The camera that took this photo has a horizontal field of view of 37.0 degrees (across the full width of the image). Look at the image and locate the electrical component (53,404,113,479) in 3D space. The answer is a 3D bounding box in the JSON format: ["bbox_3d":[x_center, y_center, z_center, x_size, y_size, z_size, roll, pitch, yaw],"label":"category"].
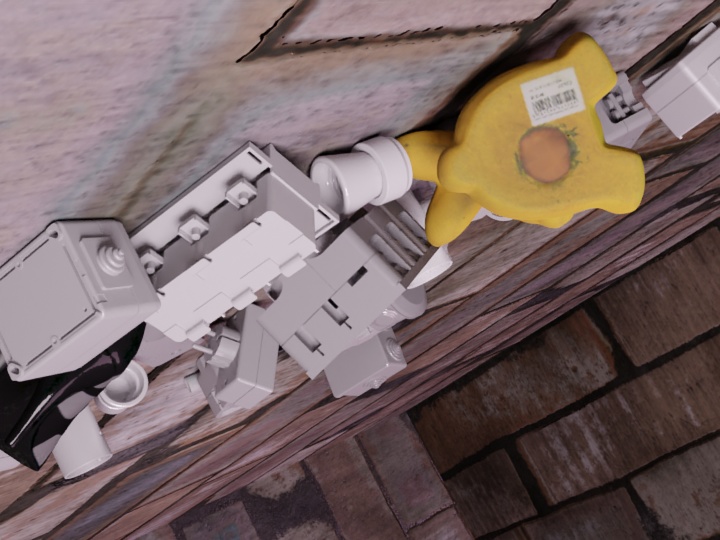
[{"bbox_3d":[-0.249,0.137,0.927,0.043,0.077,0.079,-26,169,-17],"label":"electrical component"}]

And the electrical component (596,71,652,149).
[{"bbox_3d":[0.206,-0.124,0.930,0.056,0.050,0.089,-28,169,-6],"label":"electrical component"}]

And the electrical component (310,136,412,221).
[{"bbox_3d":[0.001,-0.062,0.721,0.055,0.045,0.045,-23,168,-28],"label":"electrical component"}]

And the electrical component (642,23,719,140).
[{"bbox_3d":[0.292,-0.165,0.915,0.062,0.061,0.096,-40,177,-13],"label":"electrical component"}]

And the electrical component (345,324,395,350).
[{"bbox_3d":[-0.004,0.054,1.216,0.089,0.050,0.055,-26,169,-12],"label":"electrical component"}]

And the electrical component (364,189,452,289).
[{"bbox_3d":[0.054,-0.037,0.881,0.079,0.077,0.043,-29,168,1],"label":"electrical component"}]

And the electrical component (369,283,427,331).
[{"bbox_3d":[0.025,0.016,1.048,0.051,0.080,0.080,-29,170,29],"label":"electrical component"}]

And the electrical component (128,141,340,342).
[{"bbox_3d":[-0.083,-0.013,0.659,0.121,0.063,0.079,-34,127,25],"label":"electrical component"}]

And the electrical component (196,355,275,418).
[{"bbox_3d":[-0.134,0.110,1.130,0.054,0.059,0.095,-23,168,-26],"label":"electrical component"}]

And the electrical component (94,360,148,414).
[{"bbox_3d":[-0.218,0.107,0.965,0.044,0.044,0.065,-23,172,-26],"label":"electrical component"}]

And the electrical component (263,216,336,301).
[{"bbox_3d":[-0.049,-0.006,0.855,0.077,0.043,0.079,-34,167,26],"label":"electrical component"}]

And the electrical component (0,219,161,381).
[{"bbox_3d":[-0.162,0.013,0.620,0.096,0.061,0.061,-34,168,26],"label":"electrical component"}]

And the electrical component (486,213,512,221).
[{"bbox_3d":[0.139,-0.076,0.976,0.055,0.055,0.047,-36,170,35],"label":"electrical component"}]

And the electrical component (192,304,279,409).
[{"bbox_3d":[-0.119,0.073,0.990,0.076,0.083,0.047,23,141,-25],"label":"electrical component"}]

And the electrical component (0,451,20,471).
[{"bbox_3d":[-0.321,0.150,0.897,0.043,0.043,0.081,-32,168,16],"label":"electrical component"}]

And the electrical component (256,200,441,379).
[{"bbox_3d":[-0.006,0.004,0.749,0.089,0.061,0.150,-45,179,17],"label":"electrical component"}]

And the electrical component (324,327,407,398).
[{"bbox_3d":[0.000,0.098,1.309,0.100,0.099,0.048,-34,155,27],"label":"electrical component"}]

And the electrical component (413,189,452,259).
[{"bbox_3d":[0.000,0.000,0.955,0.150,0.061,0.089,-27,169,-5],"label":"electrical component"}]

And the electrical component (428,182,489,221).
[{"bbox_3d":[0.111,-0.079,0.909,0.077,0.047,0.066,-19,165,-41],"label":"electrical component"}]

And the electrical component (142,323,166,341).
[{"bbox_3d":[-0.143,0.021,0.758,0.040,0.040,0.078,-21,167,-32],"label":"electrical component"}]
